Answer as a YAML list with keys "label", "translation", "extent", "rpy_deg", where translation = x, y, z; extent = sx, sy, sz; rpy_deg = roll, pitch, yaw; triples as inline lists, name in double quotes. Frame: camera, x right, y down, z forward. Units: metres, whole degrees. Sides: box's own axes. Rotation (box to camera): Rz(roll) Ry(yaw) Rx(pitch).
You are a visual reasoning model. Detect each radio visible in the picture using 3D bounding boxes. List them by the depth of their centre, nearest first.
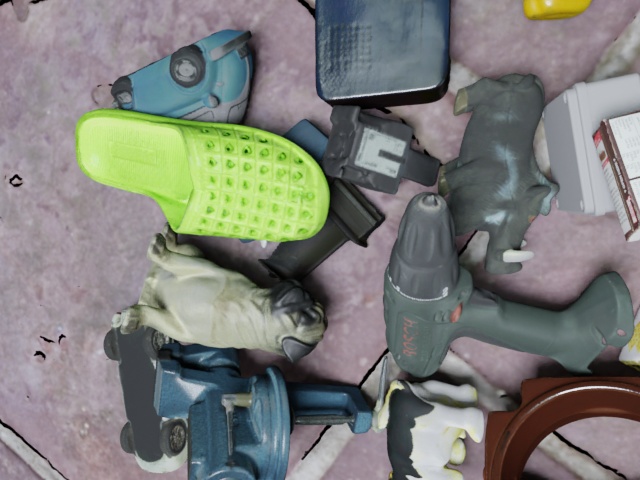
- label: "radio"
  translation: [0.064, -0.249, 0.529]
  extent: [0.131, 0.073, 0.229]
  rpy_deg: [1, 97, 13]

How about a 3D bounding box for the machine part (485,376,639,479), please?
- label: "machine part"
  translation: [0.242, 0.217, 0.440]
  extent: [0.201, 0.087, 0.201]
  rpy_deg: [-8, 54, 29]

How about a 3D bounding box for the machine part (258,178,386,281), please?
- label: "machine part"
  translation: [-0.001, -0.002, 0.585]
  extent: [0.139, 0.039, 0.084]
  rpy_deg: [-41, 89, 13]

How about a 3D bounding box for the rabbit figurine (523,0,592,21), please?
- label: "rabbit figurine"
  translation: [0.175, -0.283, 0.449]
  extent: [0.173, 0.122, 0.162]
  rpy_deg: [0, 92, -9]

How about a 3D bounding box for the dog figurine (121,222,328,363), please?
- label: "dog figurine"
  translation: [-0.097, 0.069, 0.582]
  extent: [0.190, 0.172, 0.121]
  rpy_deg: [19, 97, -12]

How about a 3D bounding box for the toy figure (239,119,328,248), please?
- label: "toy figure"
  translation: [-0.049, -0.059, 0.583]
  extent: [0.154, 0.057, 0.064]
  rpy_deg: [-50, 37, 13]

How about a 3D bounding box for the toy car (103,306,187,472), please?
- label: "toy car"
  translation: [-0.205, 0.177, 0.644]
  extent: [0.074, 0.056, 0.201]
  rpy_deg: [-8, 92, 22]

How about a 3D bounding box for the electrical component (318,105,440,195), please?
- label: "electrical component"
  translation: [0.063, -0.086, 0.546]
  extent: [0.119, 0.048, 0.074]
  rpy_deg: [8, 98, -32]

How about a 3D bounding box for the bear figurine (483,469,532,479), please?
- label: "bear figurine"
  translation: [0.251, 0.288, 0.501]
  extent: [0.196, 0.132, 0.120]
  rpy_deg: [11, 98, 7]

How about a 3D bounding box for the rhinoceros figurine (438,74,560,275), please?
- label: "rhinoceros figurine"
  translation: [0.171, -0.062, 0.519]
  extent: [0.112, 0.073, 0.190]
  rpy_deg: [4, 98, 10]

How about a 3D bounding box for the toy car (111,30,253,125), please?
- label: "toy car"
  translation: [-0.135, -0.152, 0.575]
  extent: [0.162, 0.109, 0.102]
  rpy_deg: [-17, 113, 23]

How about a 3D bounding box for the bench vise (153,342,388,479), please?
- label: "bench vise"
  translation: [-0.050, 0.172, 0.561]
  extent: [0.241, 0.224, 0.128]
  rpy_deg: [5, 103, -17]

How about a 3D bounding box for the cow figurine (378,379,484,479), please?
- label: "cow figurine"
  translation: [0.100, 0.218, 0.546]
  extent: [0.098, 0.068, 0.167]
  rpy_deg: [11, 112, 4]

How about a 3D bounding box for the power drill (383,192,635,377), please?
- label: "power drill"
  translation: [0.158, 0.057, 0.480]
  extent: [0.207, 0.086, 0.231]
  rpy_deg: [4, 138, -2]
